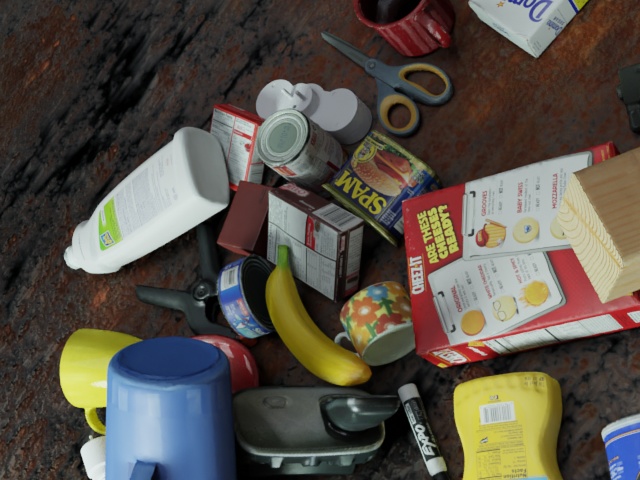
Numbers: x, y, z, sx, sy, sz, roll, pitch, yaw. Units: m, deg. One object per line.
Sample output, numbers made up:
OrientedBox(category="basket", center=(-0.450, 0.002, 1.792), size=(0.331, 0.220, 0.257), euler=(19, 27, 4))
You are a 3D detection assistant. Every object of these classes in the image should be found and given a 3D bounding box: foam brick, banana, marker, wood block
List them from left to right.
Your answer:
OrientedBox(category="foam brick", center=(-0.069, -0.020, 1.190), size=(0.053, 0.051, 0.078), euler=(14, 79, 33))
OrientedBox(category="banana", center=(-0.011, 0.090, 1.072), size=(0.198, 0.037, 0.070), euler=(53, 142, 40))
OrientedBox(category="marker", center=(0.102, 0.194, 1.015), size=(0.020, 0.020, 0.121), euler=(-31, 57, 17))
OrientedBox(category="wood block", center=(0.315, -0.037, 0.885), size=(0.206, 0.090, 0.091), euler=(-20, 66, -6))

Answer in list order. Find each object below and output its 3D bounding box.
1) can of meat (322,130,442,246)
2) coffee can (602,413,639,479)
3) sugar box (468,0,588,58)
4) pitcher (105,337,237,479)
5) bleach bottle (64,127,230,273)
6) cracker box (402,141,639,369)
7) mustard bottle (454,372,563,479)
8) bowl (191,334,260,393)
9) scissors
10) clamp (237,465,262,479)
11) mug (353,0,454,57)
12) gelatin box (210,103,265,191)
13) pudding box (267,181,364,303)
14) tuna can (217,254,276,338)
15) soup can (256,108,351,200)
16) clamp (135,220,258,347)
OrientedBox(category="can of meat", center=(0.067, -0.057, 1.119), size=(0.084, 0.057, 0.102), euler=(-50, 54, 0))
OrientedBox(category="coffee can", center=(0.287, 0.213, 0.842), size=(0.103, 0.102, 0.140), euler=(-17, 62, 25))
OrientedBox(category="sugar box", center=(0.247, -0.286, 1.111), size=(0.176, 0.048, 0.093), euler=(-48, 54, 4))
OrientedBox(category="pitcher", center=(-0.137, 0.220, 0.960), size=(0.149, 0.144, 0.243), euler=(29, 122, 56))
OrientedBox(category="bleach bottle", center=(-0.217, -0.033, 1.260), size=(0.251, 0.067, 0.102), euler=(-28, 64, 34))
OrientedBox(category="cracker box", center=(0.192, 0.018, 1.002), size=(0.214, 0.072, 0.164), euler=(-16, 62, 26))
OrientedBox(category="mustard bottle", center=(0.170, 0.217, 0.939), size=(0.096, 0.058, 0.191), euler=(-13, 64, 29))
OrientedBox(category="bowl", center=(-0.129, 0.179, 1.123), size=(0.162, 0.055, 0.162), euler=(-14, 45, 14))
OrientedBox(category="scissors", center=(0.058, -0.175, 1.199), size=(0.202, 0.016, 0.096), euler=(22, 83, 36))
OrientedBox(category="clamp", center=(-0.081, 0.304, 1.070), size=(0.164, 0.036, 0.210), euler=(-53, 51, 3))
OrientedBox(category="mug", center=(0.103, -0.247, 1.160), size=(0.093, 0.081, 0.117), euler=(-49, 54, 5))
OrientedBox(category="gelatin box", center=(-0.095, -0.106, 1.234), size=(0.073, 0.030, 0.089), euler=(26, 113, 36))
OrientedBox(category="pudding box", center=(-0.007, 0.001, 1.122), size=(0.114, 0.039, 0.090), euler=(31, 132, 38))
OrientedBox(category="tuna can", center=(-0.072, 0.061, 1.136), size=(0.034, 0.086, 0.086), euler=(-21, 60, 25))
OrientedBox(category="soup can", center=(-0.016, -0.091, 1.155), size=(0.069, 0.102, 0.068), euler=(-12, 65, 27))
OrientedBox(category="clamp", center=(-0.136, 0.067, 1.200), size=(0.120, 0.039, 0.172), euler=(-43, 53, 8))
